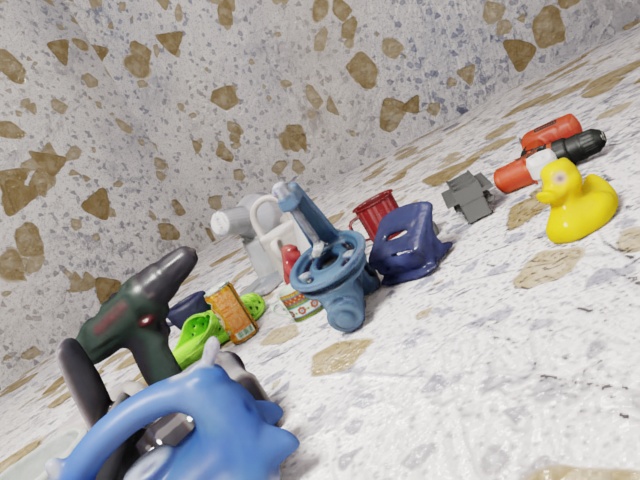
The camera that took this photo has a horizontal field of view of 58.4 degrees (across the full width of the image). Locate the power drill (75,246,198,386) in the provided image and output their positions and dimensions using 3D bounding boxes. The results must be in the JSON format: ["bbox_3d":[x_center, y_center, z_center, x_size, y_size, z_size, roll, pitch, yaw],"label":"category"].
[{"bbox_3d":[-0.235,0.146,0.853,0.229,0.208,0.075,-30,9,2],"label":"power drill"}]

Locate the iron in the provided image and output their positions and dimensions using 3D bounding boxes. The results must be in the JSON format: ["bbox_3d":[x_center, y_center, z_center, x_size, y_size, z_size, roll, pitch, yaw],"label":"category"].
[{"bbox_3d":[-0.154,0.204,0.497,0.258,0.141,0.118,-32,10,-12],"label":"iron"}]

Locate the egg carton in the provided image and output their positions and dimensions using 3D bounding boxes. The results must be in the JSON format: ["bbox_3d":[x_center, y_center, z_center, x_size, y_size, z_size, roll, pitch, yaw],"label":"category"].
[{"bbox_3d":[-0.322,0.276,0.863,0.150,0.069,0.107,-28,9,12],"label":"egg carton"}]

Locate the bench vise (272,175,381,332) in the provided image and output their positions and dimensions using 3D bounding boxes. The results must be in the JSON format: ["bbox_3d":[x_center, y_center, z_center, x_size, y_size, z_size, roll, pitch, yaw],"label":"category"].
[{"bbox_3d":[-0.003,0.009,0.825,0.121,0.220,0.207,-30,9,-2],"label":"bench vise"}]

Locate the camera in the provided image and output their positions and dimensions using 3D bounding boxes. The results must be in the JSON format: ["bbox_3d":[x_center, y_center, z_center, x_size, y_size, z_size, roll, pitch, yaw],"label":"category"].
[{"bbox_3d":[-0.138,0.193,0.633,0.137,0.101,0.142,-35,11,-29],"label":"camera"}]

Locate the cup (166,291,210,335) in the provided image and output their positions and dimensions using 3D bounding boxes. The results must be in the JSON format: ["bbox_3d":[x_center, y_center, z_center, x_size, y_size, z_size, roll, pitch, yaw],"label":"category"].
[{"bbox_3d":[-0.264,0.170,1.172,0.117,0.095,0.092,-28,10,16],"label":"cup"}]

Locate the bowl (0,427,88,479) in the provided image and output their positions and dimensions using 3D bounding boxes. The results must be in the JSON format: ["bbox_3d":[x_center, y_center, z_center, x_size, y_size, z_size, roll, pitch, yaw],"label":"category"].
[{"bbox_3d":[-0.349,0.316,0.714,0.167,0.075,0.167,-29,9,6],"label":"bowl"}]

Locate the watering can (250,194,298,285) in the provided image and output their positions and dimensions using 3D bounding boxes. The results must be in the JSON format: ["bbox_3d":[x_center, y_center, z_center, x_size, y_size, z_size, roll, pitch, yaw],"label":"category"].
[{"bbox_3d":[-0.080,-0.009,1.243,0.101,0.194,0.172,-31,9,-6],"label":"watering can"}]

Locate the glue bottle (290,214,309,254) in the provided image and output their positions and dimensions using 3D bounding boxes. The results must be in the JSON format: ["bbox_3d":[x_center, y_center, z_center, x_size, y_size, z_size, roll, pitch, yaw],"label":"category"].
[{"bbox_3d":[-0.021,-0.006,1.109,0.037,0.173,0.078,-22,12,39],"label":"glue bottle"}]

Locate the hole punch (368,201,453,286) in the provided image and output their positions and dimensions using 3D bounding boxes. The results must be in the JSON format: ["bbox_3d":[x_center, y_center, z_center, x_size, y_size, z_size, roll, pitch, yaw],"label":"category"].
[{"bbox_3d":[0.127,0.004,0.850,0.108,0.091,0.101,-21,13,44],"label":"hole punch"}]

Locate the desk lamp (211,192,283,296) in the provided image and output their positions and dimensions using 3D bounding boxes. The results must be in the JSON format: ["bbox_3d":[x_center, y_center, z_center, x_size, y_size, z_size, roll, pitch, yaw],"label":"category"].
[{"bbox_3d":[-0.155,0.005,1.341,0.117,0.213,0.204,-24,11,32],"label":"desk lamp"}]

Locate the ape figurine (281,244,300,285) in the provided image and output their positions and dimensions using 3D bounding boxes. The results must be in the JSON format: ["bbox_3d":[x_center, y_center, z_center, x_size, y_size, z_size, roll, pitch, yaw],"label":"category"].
[{"bbox_3d":[-0.046,0.050,1.144,0.076,0.092,0.078,-24,11,32],"label":"ape figurine"}]

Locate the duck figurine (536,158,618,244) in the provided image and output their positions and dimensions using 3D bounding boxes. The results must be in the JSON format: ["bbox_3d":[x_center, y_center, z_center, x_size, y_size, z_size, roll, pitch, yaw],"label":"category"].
[{"bbox_3d":[0.293,-0.056,0.670,0.105,0.086,0.077,-35,10,-26],"label":"duck figurine"}]

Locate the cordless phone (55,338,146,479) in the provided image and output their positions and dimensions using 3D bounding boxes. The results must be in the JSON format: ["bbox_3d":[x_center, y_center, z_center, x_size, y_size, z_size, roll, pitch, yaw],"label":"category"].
[{"bbox_3d":[-0.285,0.216,0.706,0.094,0.185,0.147,-32,9,-8],"label":"cordless phone"}]
